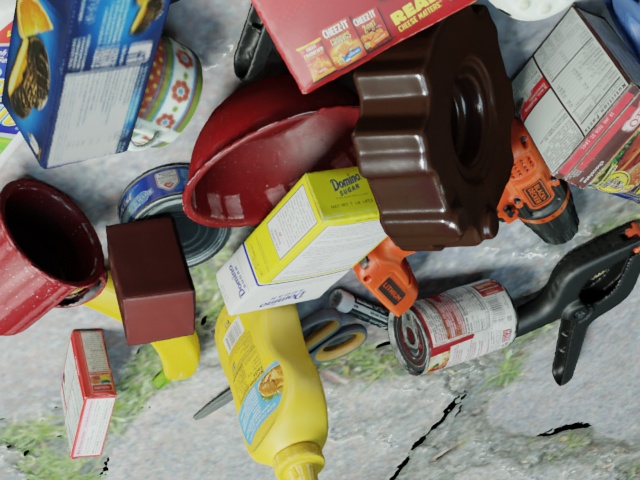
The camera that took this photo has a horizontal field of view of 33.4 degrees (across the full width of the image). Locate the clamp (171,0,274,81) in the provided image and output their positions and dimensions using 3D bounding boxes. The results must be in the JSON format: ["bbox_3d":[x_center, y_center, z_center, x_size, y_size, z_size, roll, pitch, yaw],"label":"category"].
[{"bbox_3d":[-0.036,-0.181,0.670,0.172,0.039,0.120,-49,148,21],"label":"clamp"}]

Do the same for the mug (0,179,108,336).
[{"bbox_3d":[-0.210,0.020,0.781,0.082,0.093,0.117,-37,141,24],"label":"mug"}]

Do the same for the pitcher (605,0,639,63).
[{"bbox_3d":[0.344,-0.184,0.764,0.243,0.145,0.149,-35,170,10],"label":"pitcher"}]

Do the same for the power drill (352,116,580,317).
[{"bbox_3d":[0.123,-0.010,0.910,0.188,0.057,0.184,-33,142,10],"label":"power drill"}]

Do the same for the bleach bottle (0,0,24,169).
[{"bbox_3d":[-0.205,-0.115,0.658,0.102,0.068,0.251,22,122,-45],"label":"bleach bottle"}]

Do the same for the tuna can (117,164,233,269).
[{"bbox_3d":[-0.111,-0.016,0.823,0.086,0.034,0.086,-12,138,-11],"label":"tuna can"}]

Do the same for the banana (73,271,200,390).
[{"bbox_3d":[-0.149,0.073,0.899,0.069,0.037,0.197,-26,139,4],"label":"banana"}]

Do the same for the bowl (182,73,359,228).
[{"bbox_3d":[-0.029,-0.071,0.761,0.162,0.055,0.162,-19,160,-7],"label":"bowl"}]

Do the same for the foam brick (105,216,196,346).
[{"bbox_3d":[-0.124,0.030,0.779,0.051,0.078,0.053,-9,137,-15],"label":"foam brick"}]

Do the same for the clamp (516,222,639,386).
[{"bbox_3d":[0.237,0.063,1.048,0.164,0.036,0.210,11,128,-31],"label":"clamp"}]

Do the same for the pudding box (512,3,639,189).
[{"bbox_3d":[0.192,-0.107,0.791,0.039,0.113,0.090,17,126,-31],"label":"pudding box"}]

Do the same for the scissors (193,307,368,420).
[{"bbox_3d":[-0.032,0.123,1.010,0.096,0.016,0.202,7,141,-38],"label":"scissors"}]

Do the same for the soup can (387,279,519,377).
[{"bbox_3d":[0.123,0.079,0.983,0.102,0.068,0.068,-15,140,-24],"label":"soup can"}]

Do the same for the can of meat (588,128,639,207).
[{"bbox_3d":[0.265,-0.082,0.892,0.083,0.057,0.102,13,128,-30],"label":"can of meat"}]

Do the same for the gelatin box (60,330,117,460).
[{"bbox_3d":[-0.199,0.133,0.914,0.030,0.073,0.089,-1,134,-24],"label":"gelatin box"}]

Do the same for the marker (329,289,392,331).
[{"bbox_3d":[0.056,0.072,0.997,0.120,0.020,0.020,26,121,-40],"label":"marker"}]

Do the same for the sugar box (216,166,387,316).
[{"bbox_3d":[-0.006,0.001,0.824,0.093,0.048,0.177,-9,162,-33],"label":"sugar box"}]

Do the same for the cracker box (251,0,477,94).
[{"bbox_3d":[0.010,-0.215,0.591,0.164,0.072,0.213,-28,119,5],"label":"cracker box"}]

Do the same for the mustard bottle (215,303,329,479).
[{"bbox_3d":[-0.036,0.128,0.886,0.058,0.192,0.096,11,129,-31],"label":"mustard bottle"}]
